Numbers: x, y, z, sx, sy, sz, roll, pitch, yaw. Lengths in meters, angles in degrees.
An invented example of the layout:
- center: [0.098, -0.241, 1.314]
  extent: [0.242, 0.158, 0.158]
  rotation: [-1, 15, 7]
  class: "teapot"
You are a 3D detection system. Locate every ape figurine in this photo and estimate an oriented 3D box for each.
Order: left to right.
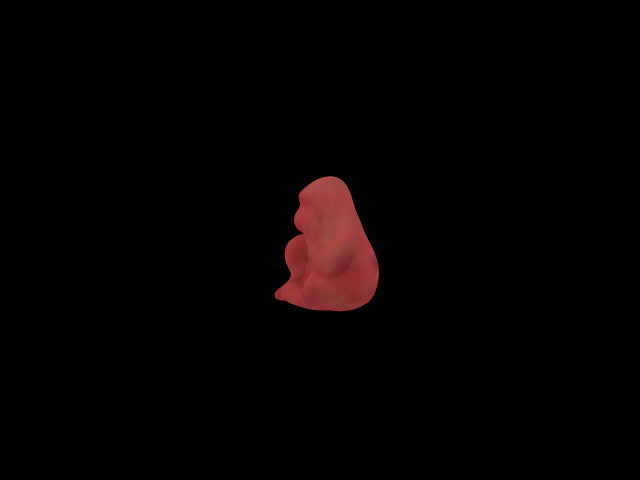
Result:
- center: [0.004, 0.001, 0.400]
  extent: [0.076, 0.092, 0.078]
  rotation: [0, 11, 3]
  class: "ape figurine"
